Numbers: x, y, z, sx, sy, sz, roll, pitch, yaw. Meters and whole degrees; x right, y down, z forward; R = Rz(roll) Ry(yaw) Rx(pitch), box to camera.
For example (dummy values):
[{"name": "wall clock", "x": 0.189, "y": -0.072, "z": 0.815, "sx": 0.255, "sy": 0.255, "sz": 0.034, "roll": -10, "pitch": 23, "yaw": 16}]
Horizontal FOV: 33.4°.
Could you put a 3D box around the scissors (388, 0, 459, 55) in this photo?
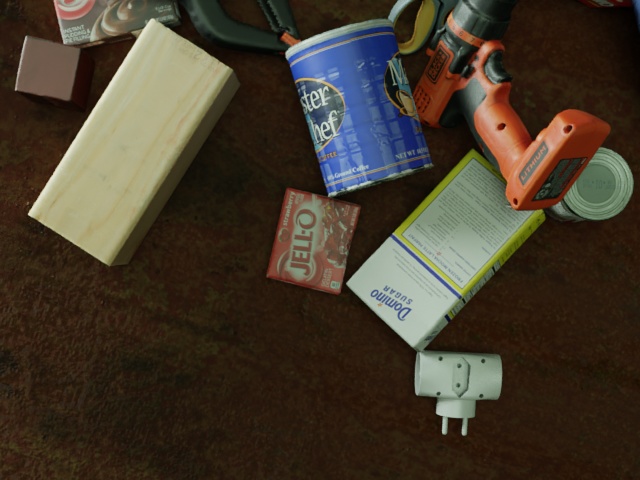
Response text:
[{"name": "scissors", "x": 0.124, "y": -0.243, "z": 0.962, "sx": 0.096, "sy": 0.202, "sz": 0.016, "roll": 8, "pitch": 49, "yaw": -21}]

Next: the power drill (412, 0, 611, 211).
[{"name": "power drill", "x": 0.167, "y": -0.133, "z": 0.931, "sx": 0.057, "sy": 0.185, "sz": 0.188, "roll": -8, "pitch": 50, "yaw": -33}]

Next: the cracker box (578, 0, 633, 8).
[{"name": "cracker box", "x": 0.243, "y": -0.340, "z": 0.968, "sx": 0.164, "sy": 0.072, "sz": 0.214, "roll": 16, "pitch": 90, "yaw": -32}]

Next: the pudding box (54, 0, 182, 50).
[{"name": "pudding box", "x": -0.195, "y": -0.234, "z": 1.008, "sx": 0.113, "sy": 0.039, "sz": 0.090, "roll": -13, "pitch": 91, "yaw": -1}]

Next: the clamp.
[{"name": "clamp", "x": -0.098, "y": -0.252, "z": 0.985, "sx": 0.210, "sy": 0.036, "sz": 0.164, "roll": 33, "pitch": 79, "yaw": -13}]

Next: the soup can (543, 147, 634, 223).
[{"name": "soup can", "x": 0.242, "y": -0.050, "z": 0.986, "sx": 0.068, "sy": 0.102, "sz": 0.068, "roll": 0, "pitch": 91, "yaw": -1}]

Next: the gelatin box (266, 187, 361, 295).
[{"name": "gelatin box", "x": -0.007, "y": 0.001, "z": 1.018, "sx": 0.073, "sy": 0.030, "sz": 0.089, "roll": 14, "pitch": 90, "yaw": -1}]

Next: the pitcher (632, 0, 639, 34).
[{"name": "pitcher", "x": 0.337, "y": -0.206, "z": 0.929, "sx": 0.149, "sy": 0.145, "sz": 0.243, "roll": -35, "pitch": 121, "yaw": -28}]

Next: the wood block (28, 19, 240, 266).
[{"name": "wood block", "x": -0.168, "y": -0.087, "z": 0.985, "sx": 0.090, "sy": 0.091, "sz": 0.206, "roll": 32, "pitch": 90, "yaw": 0}]

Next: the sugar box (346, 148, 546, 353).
[{"name": "sugar box", "x": 0.119, "y": 0.011, "z": 1.003, "sx": 0.176, "sy": 0.048, "sz": 0.093, "roll": -47, "pitch": 71, "yaw": 2}]

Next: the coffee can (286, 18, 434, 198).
[{"name": "coffee can", "x": 0.037, "y": -0.120, "z": 0.981, "sx": 0.103, "sy": 0.103, "sz": 0.140, "roll": -16, "pitch": 91, "yaw": -1}]

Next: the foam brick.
[{"name": "foam brick", "x": -0.244, "y": -0.152, "z": 0.990, "sx": 0.053, "sy": 0.078, "sz": 0.051, "roll": 12, "pitch": 89, "yaw": -1}]
